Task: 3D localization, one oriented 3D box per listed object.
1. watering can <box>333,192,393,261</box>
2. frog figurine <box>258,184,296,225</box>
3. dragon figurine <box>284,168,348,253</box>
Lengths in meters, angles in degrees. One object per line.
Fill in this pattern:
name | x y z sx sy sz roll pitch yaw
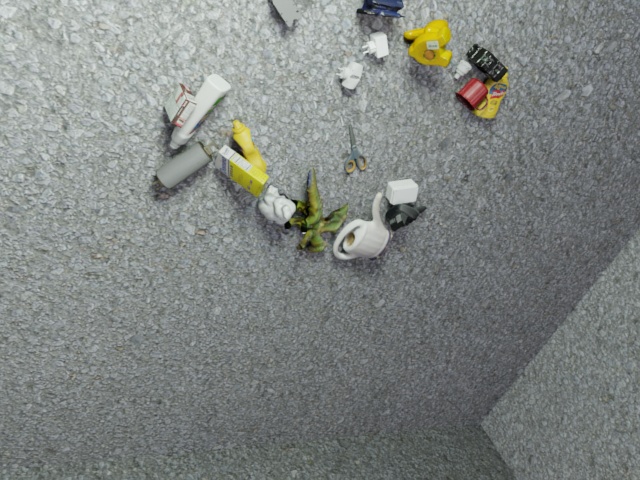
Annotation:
watering can | 0.200 -0.033 2.051 0.223 0.106 0.342 18 124 -35
frog figurine | -0.147 -0.105 1.802 0.123 0.163 0.134 -24 132 -4
dragon figurine | 0.006 -0.098 1.946 0.244 0.124 0.401 -11 134 -39
